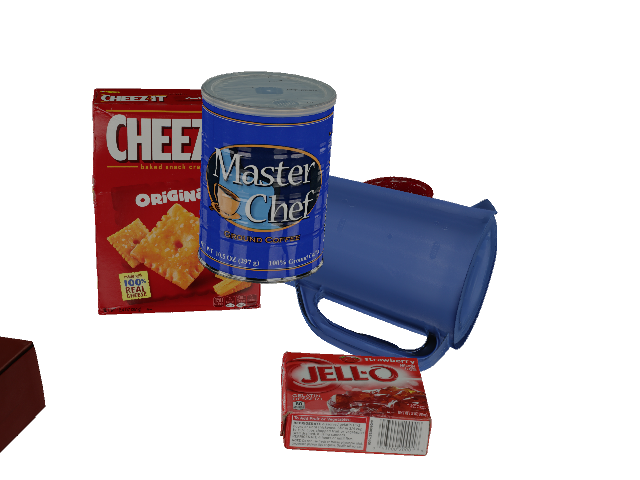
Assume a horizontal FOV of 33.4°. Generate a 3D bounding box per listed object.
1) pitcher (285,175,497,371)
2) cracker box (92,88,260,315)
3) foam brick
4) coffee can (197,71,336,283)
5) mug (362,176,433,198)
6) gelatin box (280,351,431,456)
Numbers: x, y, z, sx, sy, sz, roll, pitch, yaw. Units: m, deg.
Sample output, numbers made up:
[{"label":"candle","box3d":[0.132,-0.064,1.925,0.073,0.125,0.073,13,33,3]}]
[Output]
[{"label":"pitcher","box3d":[0.037,0.015,1.010,0.243,0.145,0.149,16,21,18]},{"label":"cracker box","box3d":[-0.138,-0.036,1.043,0.164,0.214,0.072,-1,21,-10]},{"label":"foam brick","box3d":[-0.222,0.103,0.684,0.053,0.051,0.078,6,29,22]},{"label":"coffee can","box3d":[-0.043,-0.051,0.834,0.103,0.140,0.103,3,23,-2]},{"label":"mug","box3d":[0.092,-0.024,1.257,0.093,0.081,0.117,17,33,34]},{"label":"gelatin box","box3d":[0.020,0.099,0.661,0.089,0.030,0.073,4,23,-4]}]
